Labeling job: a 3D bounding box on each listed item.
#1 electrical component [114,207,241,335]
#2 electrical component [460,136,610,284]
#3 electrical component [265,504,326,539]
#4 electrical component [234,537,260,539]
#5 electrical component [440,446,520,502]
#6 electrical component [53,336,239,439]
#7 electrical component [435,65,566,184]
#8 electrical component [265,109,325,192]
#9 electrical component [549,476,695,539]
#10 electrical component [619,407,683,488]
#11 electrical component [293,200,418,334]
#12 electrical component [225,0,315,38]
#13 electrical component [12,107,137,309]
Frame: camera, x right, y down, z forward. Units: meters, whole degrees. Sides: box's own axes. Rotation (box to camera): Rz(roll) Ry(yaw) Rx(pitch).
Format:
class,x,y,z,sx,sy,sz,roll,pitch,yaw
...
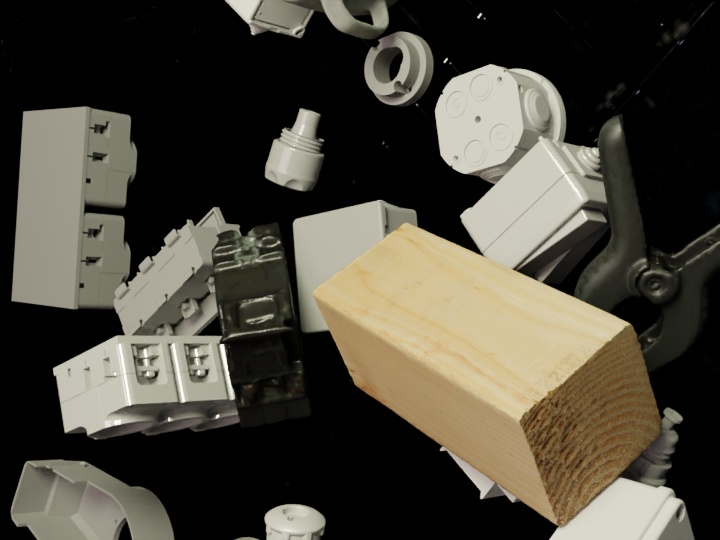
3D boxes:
class,x,y,z,sx,sy,sz,roll,pitch,yaw
electrical component,-0.155,0.012,0.932,0.121,0.063,0.078,-41,63,32
electrical component,0.126,-0.038,0.691,0.096,0.062,0.061,-46,60,30
electrical component,-0.053,0.219,0.847,0.048,0.048,0.062,15,104,40
electrical component,-0.110,0.278,0.881,0.108,0.060,0.108,-3,86,41
electrical component,0.097,0.114,0.724,0.081,0.042,0.063,47,114,31
electrical component,-0.155,0.096,0.870,0.089,0.150,0.061,-25,71,38
electrical component,0.094,-0.098,0.729,0.080,0.051,0.080,-2,87,41
electrical component,-0.048,-0.097,0.857,0.043,0.043,0.062,28,105,38
electrical component,0.144,0.191,0.609,0.056,0.109,0.108,10,134,43
electrical component,0.171,0.118,0.659,0.040,0.040,0.078,44,115,33
electrical component,0.000,0.000,0.807,0.100,0.048,0.099,-10,82,40
electrical component,-0.069,-0.236,0.869,0.061,0.062,0.096,49,118,31
electrical component,-0.277,-0.058,1.042,0.105,0.060,0.186,4,91,41
